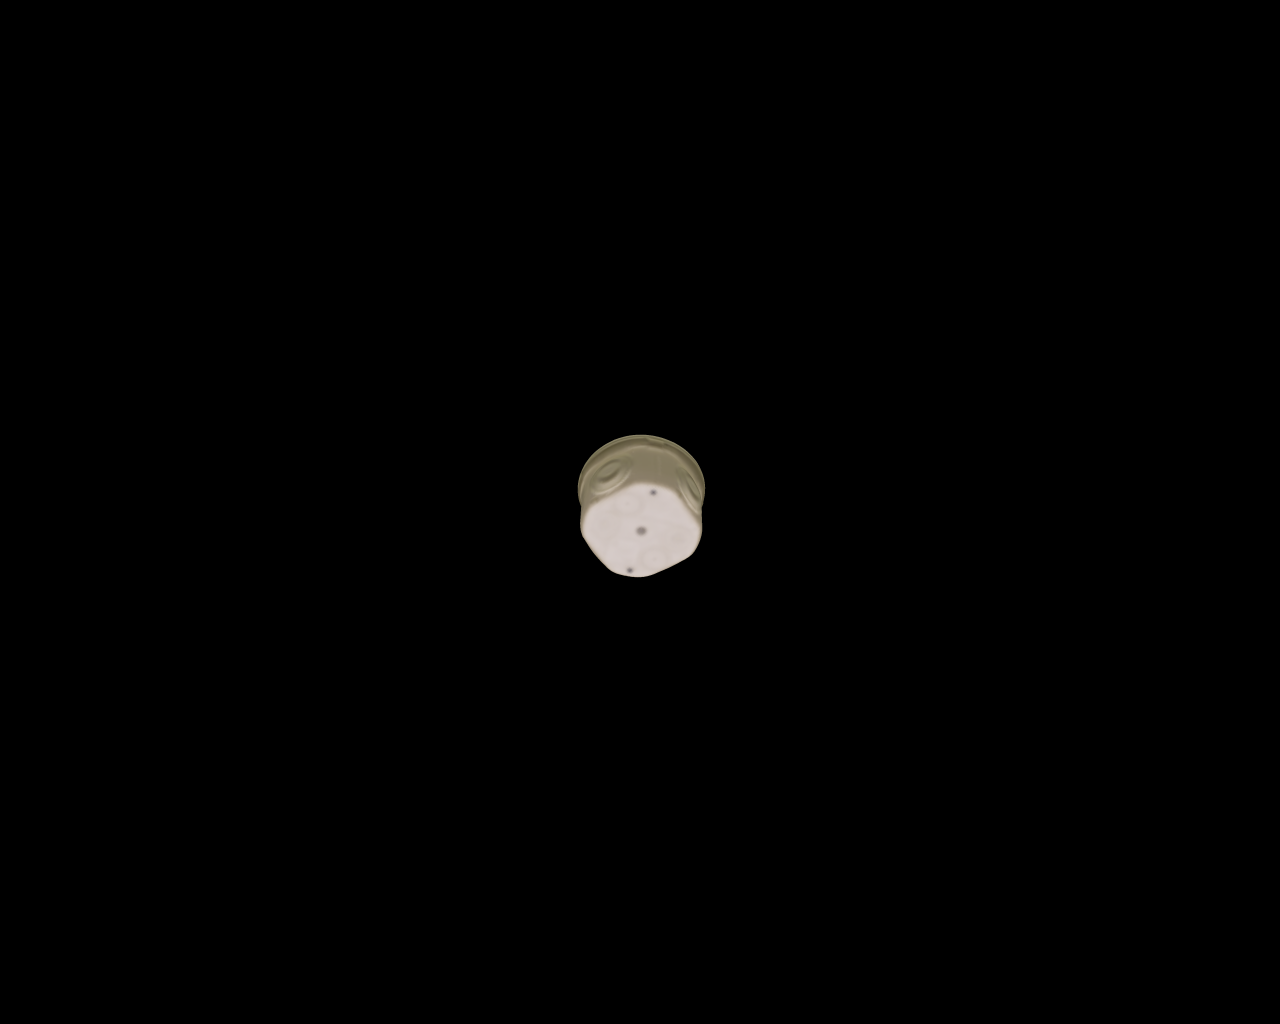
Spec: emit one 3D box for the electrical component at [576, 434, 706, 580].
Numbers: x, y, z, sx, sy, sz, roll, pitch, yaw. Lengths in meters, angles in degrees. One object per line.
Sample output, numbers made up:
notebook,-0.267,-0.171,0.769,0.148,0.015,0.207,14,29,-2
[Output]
electrical component,0.001,-0.003,0.650,0.080,0.080,0.051,0,36,0
